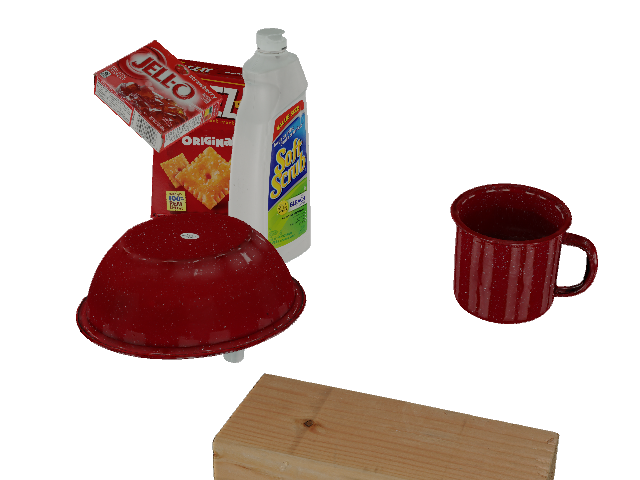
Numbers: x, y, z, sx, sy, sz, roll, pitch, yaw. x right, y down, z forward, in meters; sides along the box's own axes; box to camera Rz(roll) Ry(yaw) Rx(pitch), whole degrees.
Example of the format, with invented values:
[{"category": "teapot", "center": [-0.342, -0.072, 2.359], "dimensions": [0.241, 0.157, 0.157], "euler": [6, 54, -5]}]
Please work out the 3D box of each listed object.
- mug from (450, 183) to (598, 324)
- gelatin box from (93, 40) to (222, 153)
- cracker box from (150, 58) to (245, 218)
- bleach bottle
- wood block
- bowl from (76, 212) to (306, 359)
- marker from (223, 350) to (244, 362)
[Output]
[{"category": "mug", "center": [0.159, 0.014, 0.844], "dimensions": [0.117, 0.081, 0.093], "euler": [9, 33, 15]}, {"category": "gelatin box", "center": [-0.143, -0.128, 0.937], "dimensions": [0.073, 0.089, 0.030], "euler": [-38, -18, -34]}, {"category": "cracker box", "center": [-0.140, -0.126, 1.442], "dimensions": [0.164, 0.214, 0.072], "euler": [9, 23, 5]}, {"category": "bleach bottle", "center": [-0.057, -0.098, 1.141], "dimensions": [0.068, 0.251, 0.102], "euler": [20, 32, 36]}, {"category": "wood block", "center": [0.043, 0.163, 0.699], "dimensions": [0.206, 0.090, 0.090], "euler": [9, 27, 18]}, {"category": "bowl", "center": [-0.091, 0.022, 0.743], "dimensions": [0.162, 0.055, 0.162], "euler": [-2, 22, 0]}, {"category": "marker", "center": [-0.073, 0.054, 0.950], "dimensions": [0.020, 0.121, 0.020], "euler": [6, 28, -3]}]
